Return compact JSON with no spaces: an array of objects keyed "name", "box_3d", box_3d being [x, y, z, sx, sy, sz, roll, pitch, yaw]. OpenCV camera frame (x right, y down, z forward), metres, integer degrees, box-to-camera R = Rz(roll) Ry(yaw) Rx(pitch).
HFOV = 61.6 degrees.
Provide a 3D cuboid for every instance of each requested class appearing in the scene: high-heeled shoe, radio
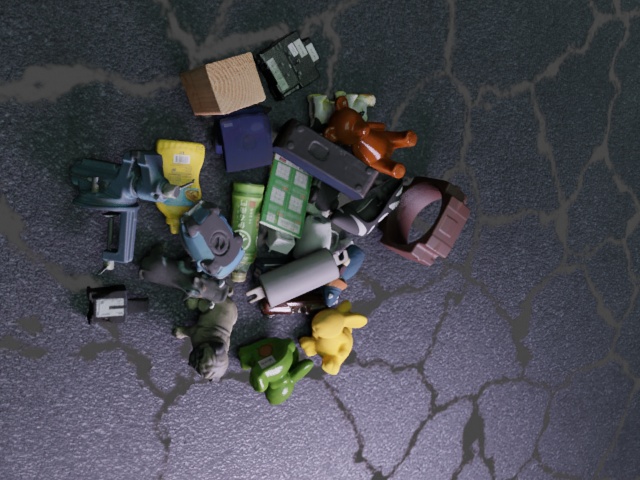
[{"name":"high-heeled shoe","box_3d":[0.120,-0.090,1.274,0.145,0.086,0.248,-58,158,18]},{"name":"radio","box_3d":[0.009,-0.172,1.166,0.229,0.131,0.073,29,89,-10]}]

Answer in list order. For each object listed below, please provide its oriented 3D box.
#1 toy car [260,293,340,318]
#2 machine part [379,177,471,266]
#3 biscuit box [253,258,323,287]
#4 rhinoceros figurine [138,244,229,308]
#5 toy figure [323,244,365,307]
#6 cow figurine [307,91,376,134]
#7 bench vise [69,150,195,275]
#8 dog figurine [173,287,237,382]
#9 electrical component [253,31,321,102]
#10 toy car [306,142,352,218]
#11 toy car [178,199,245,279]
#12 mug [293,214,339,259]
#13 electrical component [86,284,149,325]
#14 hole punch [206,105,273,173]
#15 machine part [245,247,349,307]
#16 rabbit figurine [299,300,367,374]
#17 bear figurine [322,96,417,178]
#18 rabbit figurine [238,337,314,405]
[{"name":"toy car","box_3d":[-0.045,0.153,1.277,0.202,0.053,0.089,2,144,-28]},{"name":"machine part","box_3d":[0.256,-0.048,1.325,0.087,0.202,0.201,31,86,-33]},{"name":"biscuit box","box_3d":[-0.053,0.077,1.274,0.202,0.063,0.059,1,102,-27]},{"name":"rhinoceros figurine","box_3d":[-0.282,0.077,1.125,0.190,0.112,0.073,25,100,-21]},{"name":"toy figure","box_3d":[0.050,0.084,1.259,0.064,0.058,0.154,41,77,-37]},{"name":"cow figurine","box_3d":[0.054,-0.293,1.246,0.167,0.068,0.098,-8,110,-22]},{"name":"bench vise","box_3d":[-0.373,-0.056,1.025,0.224,0.129,0.240,9,100,1]},{"name":"dog figurine","box_3d":[-0.217,0.193,1.143,0.121,0.191,0.172,22,89,-29]},{"name":"electrical component","box_3d":[-0.064,-0.384,1.173,0.134,0.058,0.114,-36,117,-16]},{"name":"toy car","box_3d":[0.027,-0.146,1.273,0.073,0.056,0.201,26,87,-23]},{"name":"toy car","box_3d":[-0.239,0.000,1.106,0.109,0.103,0.161,-52,122,-37]},{"name":"mug","box_3d":[-0.003,-0.004,1.254,0.109,0.081,0.107,-2,123,-25]},{"name":"electrical component","box_3d":[-0.417,0.130,1.108,0.119,0.048,0.074,-5,104,-27]},{"name":"hole punch","box_3d":[-0.159,-0.209,1.116,0.142,0.092,0.115,-13,142,-21]},{"name":"machine part","box_3d":[-0.047,0.082,1.188,0.243,0.079,0.079,-23,111,-12]},{"name":"rabbit figurine","box_3d":[0.034,0.220,1.285,0.162,0.122,0.173,-36,144,-13]},{"name":"bear figurine","box_3d":[0.108,-0.231,1.199,0.195,0.132,0.120,31,79,-49]},{"name":"rabbit figurine","box_3d":[-0.104,0.314,1.290,0.159,0.121,0.170,-31,131,-26]}]
